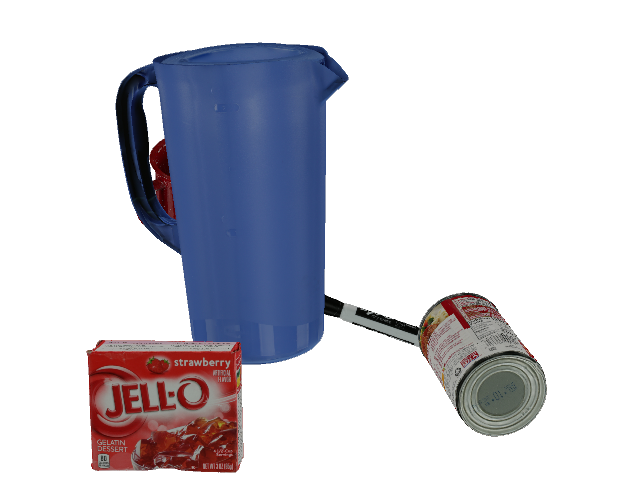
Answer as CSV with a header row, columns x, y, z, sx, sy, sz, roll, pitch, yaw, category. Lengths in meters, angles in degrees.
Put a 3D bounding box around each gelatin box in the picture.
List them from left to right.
x,y,z,sx,sy,sz,roll,pitch,yaw,category
-0.091,0.097,0.629,0.089,0.073,0.030,0,8,4,gelatin box

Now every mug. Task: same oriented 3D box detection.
x,y,z,sx,sy,sz,roll,pitch,yaw,category
-0.137,-0.048,1.090,0.117,0.081,0.093,-27,49,-34,mug

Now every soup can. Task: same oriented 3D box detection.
x,y,z,sx,sy,sz,roll,pitch,yaw,category
0.118,0.089,0.785,0.068,0.068,0.102,0,21,-11,soup can

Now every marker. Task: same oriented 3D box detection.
x,y,z,sx,sy,sz,roll,pitch,yaw,category
0.051,0.079,1.047,0.121,0.020,0.020,19,1,2,marker

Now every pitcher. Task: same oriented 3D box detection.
x,y,z,sx,sy,sz,roll,pitch,yaw,category
-0.066,-0.032,0.841,0.144,0.243,0.149,-11,18,-28,pitcher
